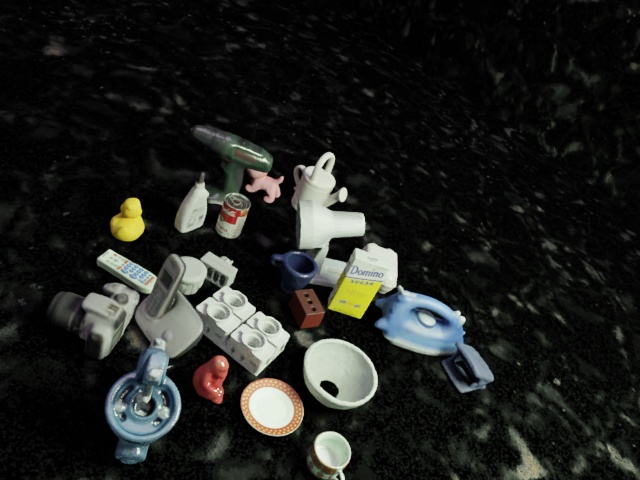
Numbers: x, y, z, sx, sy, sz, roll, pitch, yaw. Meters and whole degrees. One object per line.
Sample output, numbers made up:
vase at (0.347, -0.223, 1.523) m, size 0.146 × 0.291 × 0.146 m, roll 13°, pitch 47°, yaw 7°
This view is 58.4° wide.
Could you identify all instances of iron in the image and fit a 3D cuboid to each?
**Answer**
iron at (0.269, 0.198, 1.423) m, size 0.258 × 0.141 × 0.118 m, roll 19°, pitch 37°, yaw -9°

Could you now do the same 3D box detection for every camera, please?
camera at (-0.441, 0.135, 1.108) m, size 0.137 × 0.100 × 0.143 m, roll 23°, pitch 36°, yaw -4°

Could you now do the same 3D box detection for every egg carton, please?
egg carton at (0.158, 0.074, 1.567) m, size 0.107 × 0.069 × 0.150 m, roll 19°, pitch 37°, yaw -9°

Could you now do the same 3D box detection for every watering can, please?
watering can at (0.000, -0.167, 1.662) m, size 0.173 × 0.194 × 0.101 m, roll 25°, pitch 36°, yaw -1°

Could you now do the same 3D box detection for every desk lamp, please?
desk lamp at (0.013, 0.005, 1.443) m, size 0.204 × 0.213 × 0.118 m, roll 12°, pitch 39°, yaw -18°

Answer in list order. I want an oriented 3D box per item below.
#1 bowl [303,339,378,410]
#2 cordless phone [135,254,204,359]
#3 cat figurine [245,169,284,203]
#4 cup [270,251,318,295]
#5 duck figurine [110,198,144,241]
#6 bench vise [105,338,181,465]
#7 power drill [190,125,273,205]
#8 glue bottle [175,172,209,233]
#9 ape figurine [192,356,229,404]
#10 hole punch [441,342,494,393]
bowl at (0.033, 0.297, 1.216) m, size 0.168 × 0.074 × 0.167 m, roll 16°, pitch 37°, yaw -13°
cordless phone at (-0.287, 0.130, 1.135) m, size 0.147 × 0.185 × 0.094 m, roll 43°, pitch 40°, yaw 22°
cat figurine at (-0.164, -0.188, 1.653) m, size 0.127 × 0.117 × 0.067 m, roll 29°, pitch 36°, yaw 4°
cup at (-0.074, 0.084, 1.395) m, size 0.118 × 0.095 × 0.091 m, roll 19°, pitch 37°, yaw -10°
duck figurine at (-0.449, -0.056, 1.348) m, size 0.078 × 0.086 × 0.104 m, roll 17°, pitch 37°, yaw -12°
bench vise at (-0.299, 0.237, 0.967) m, size 0.122 × 0.219 × 0.207 m, roll 2°, pitch 42°, yaw -28°
power drill at (-0.251, -0.194, 1.532) m, size 0.230 × 0.208 × 0.075 m, roll 9°, pitch 39°, yaw -21°
glue bottle at (-0.306, -0.097, 1.411) m, size 0.037 × 0.173 × 0.078 m, roll 41°, pitch 39°, yaw 20°
ape figurine at (-0.203, 0.260, 1.105) m, size 0.076 × 0.092 × 0.078 m, roll 33°, pitch 37°, yaw 10°
hole punch at (0.368, 0.304, 1.395) m, size 0.101 × 0.091 × 0.108 m, roll -1°, pitch 44°, yaw -32°
